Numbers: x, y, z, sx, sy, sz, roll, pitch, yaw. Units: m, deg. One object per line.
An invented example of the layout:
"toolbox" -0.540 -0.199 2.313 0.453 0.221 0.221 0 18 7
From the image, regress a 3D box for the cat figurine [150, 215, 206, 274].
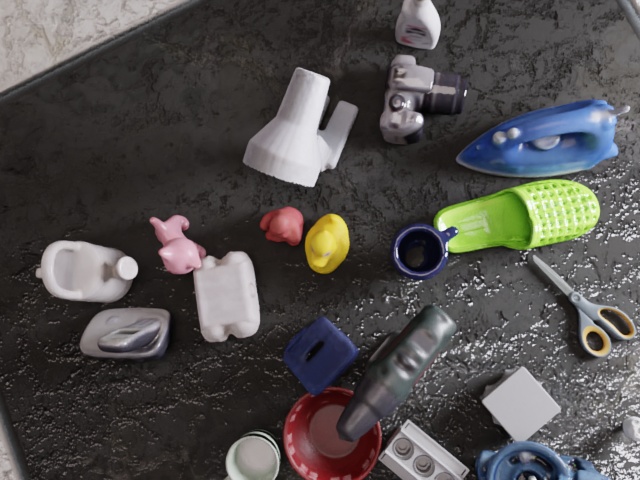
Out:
"cat figurine" -0.250 0.011 0.986 0.067 0.118 0.127 -36 80 1

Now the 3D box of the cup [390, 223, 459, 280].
"cup" 0.173 0.016 0.950 0.118 0.095 0.091 -32 80 2

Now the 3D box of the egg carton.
"egg carton" -0.160 0.097 0.990 0.107 0.069 0.150 -11 82 5

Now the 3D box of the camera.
"camera" 0.178 -0.241 0.979 0.136 0.101 0.143 9 84 8

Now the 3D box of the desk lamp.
"desk lamp" -0.028 -0.177 0.937 0.117 0.213 0.203 22 86 9

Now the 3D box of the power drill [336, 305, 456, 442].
"power drill" 0.114 0.199 0.876 0.075 0.208 0.230 39 89 10

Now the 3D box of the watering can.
"watering can" -0.393 0.050 0.959 0.173 0.194 0.101 -25 81 3

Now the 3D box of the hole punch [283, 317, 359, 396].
"hole punch" -0.003 0.191 0.950 0.101 0.091 0.109 43 89 10

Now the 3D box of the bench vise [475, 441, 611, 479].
"bench vise" 0.342 0.351 0.826 0.207 0.220 0.121 -11 82 5

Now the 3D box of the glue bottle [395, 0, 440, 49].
"glue bottle" 0.166 -0.377 0.960 0.078 0.173 0.037 11 84 8

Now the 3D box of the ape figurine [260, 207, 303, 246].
"ape figurine" -0.064 -0.025 0.983 0.076 0.092 0.077 -43 80 0

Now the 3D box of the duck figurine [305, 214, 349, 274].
"duck figurine" 0.009 0.003 0.975 0.077 0.086 0.105 16 85 8

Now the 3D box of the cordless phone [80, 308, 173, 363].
"cordless phone" -0.338 0.158 0.944 0.147 0.185 0.094 -3 82 6

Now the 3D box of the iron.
"iron" 0.357 -0.169 0.929 0.258 0.141 0.119 -11 82 5
